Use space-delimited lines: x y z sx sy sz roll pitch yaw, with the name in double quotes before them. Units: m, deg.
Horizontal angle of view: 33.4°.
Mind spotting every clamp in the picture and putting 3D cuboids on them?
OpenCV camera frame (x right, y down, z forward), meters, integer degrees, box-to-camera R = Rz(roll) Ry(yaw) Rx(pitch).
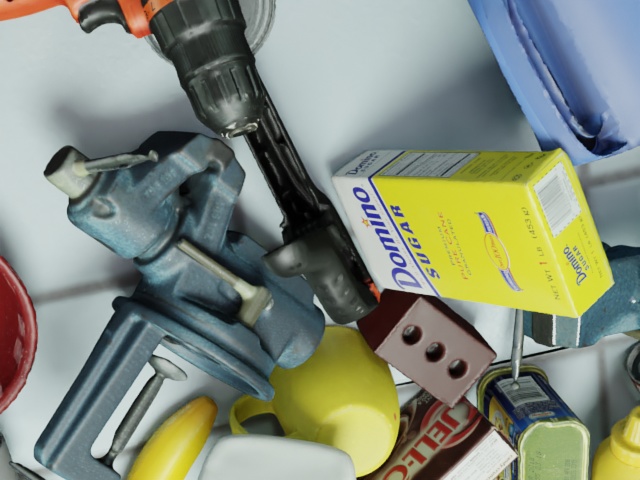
"clamp" -0.004 0.001 0.666 0.036 0.164 0.210 -23 137 9

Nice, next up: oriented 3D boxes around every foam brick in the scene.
"foam brick" 0.075 0.070 0.754 0.078 0.051 0.053 36 99 -19

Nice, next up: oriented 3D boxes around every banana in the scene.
"banana" -0.118 0.204 0.777 0.069 0.037 0.198 -6 115 -35

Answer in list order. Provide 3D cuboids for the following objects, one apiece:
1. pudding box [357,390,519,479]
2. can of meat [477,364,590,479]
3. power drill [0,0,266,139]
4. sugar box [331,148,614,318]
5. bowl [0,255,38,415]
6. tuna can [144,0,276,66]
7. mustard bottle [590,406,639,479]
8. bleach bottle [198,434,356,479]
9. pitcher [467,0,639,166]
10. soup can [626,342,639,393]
"pudding box" 0.074 0.160 0.758 0.113 0.090 0.039 -46 113 -2
"can of meat" 0.155 0.156 0.781 0.057 0.084 0.102 -6 110 -9
"power drill" -0.138 -0.117 0.587 0.187 0.057 0.184 -22 82 0
"sugar box" 0.088 -0.008 0.666 0.048 0.177 0.093 -38 114 -31
"bowl" -0.263 0.052 0.681 0.162 0.055 0.162 -5 112 -13
"tuna can" -0.072 -0.148 0.662 0.086 0.034 0.086 -3 109 -9
"mustard bottle" 0.228 0.201 0.790 0.096 0.058 0.192 -35 135 -40
"bleach bottle" -0.015 0.230 0.743 0.103 0.068 0.251 7 140 15
"pitcher" 0.136 -0.170 0.636 0.145 0.149 0.242 -34 108 2
"soup can" 0.281 0.124 0.801 0.068 0.068 0.102 -30 111 1
